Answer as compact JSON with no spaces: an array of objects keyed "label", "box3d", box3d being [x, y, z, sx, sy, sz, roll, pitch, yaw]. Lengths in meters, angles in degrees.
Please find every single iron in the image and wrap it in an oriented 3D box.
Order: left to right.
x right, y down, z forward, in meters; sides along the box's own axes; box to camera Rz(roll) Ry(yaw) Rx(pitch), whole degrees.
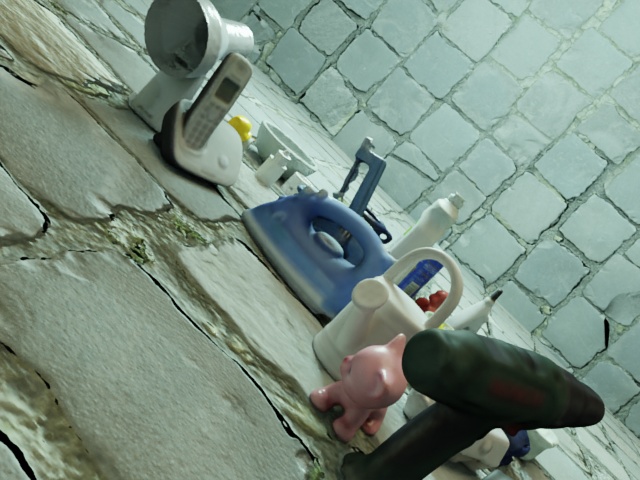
[{"label":"iron","box3d":[0.008,0.003,0.840,0.258,0.141,0.119,47,13,14]}]

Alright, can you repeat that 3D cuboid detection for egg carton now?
[{"label":"egg carton","box3d":[0.181,0.245,0.758,0.151,0.069,0.107,34,16,-37]}]

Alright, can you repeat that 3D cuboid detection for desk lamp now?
[{"label":"desk lamp","box3d":[-0.205,-0.271,0.902,0.118,0.213,0.204,46,13,10]}]

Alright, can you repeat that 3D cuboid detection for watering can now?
[{"label":"watering can","box3d":[0.089,0.091,0.689,0.101,0.194,0.173,46,13,11]}]

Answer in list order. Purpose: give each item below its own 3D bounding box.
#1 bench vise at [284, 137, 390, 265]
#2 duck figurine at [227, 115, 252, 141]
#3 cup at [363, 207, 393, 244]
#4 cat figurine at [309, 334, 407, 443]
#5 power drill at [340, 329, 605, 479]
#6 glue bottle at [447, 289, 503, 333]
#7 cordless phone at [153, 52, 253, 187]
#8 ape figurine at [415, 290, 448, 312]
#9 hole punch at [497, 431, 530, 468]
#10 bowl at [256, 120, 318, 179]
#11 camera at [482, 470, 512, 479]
[{"label":"bench vise","box3d":[0.054,-0.051,0.975,0.208,0.219,0.121,41,13,-10]},{"label":"duck figurine","box3d":[-0.167,-0.195,1.063,0.077,0.086,0.105,48,14,20]},{"label":"cup","box3d":[0.090,-0.015,1.242,0.118,0.095,0.091,42,13,-8]},{"label":"cat figurine","box3d":[0.057,0.146,0.591,0.067,0.117,0.128,49,14,24]},{"label":"power drill","box3d":[0.131,0.175,0.523,0.230,0.208,0.075,35,15,-33]},{"label":"glue bottle","box3d":[0.307,0.162,1.164,0.078,0.173,0.037,33,17,-39]},{"label":"cordless phone","box3d":[-0.144,-0.178,0.859,0.094,0.185,0.148,51,15,29]},{"label":"ape figurine","box3d":[0.233,0.140,1.190,0.076,0.092,0.078,44,13,4]},{"label":"hole punch","box3d":[0.288,0.289,0.894,0.101,0.091,0.109,52,15,32]},{"label":"bowl","box3d":[-0.089,-0.192,1.311,0.168,0.074,0.167,41,13,-11]},{"label":"camera","box3d":[0.226,0.313,0.610,0.136,0.100,0.144,51,15,31]}]
